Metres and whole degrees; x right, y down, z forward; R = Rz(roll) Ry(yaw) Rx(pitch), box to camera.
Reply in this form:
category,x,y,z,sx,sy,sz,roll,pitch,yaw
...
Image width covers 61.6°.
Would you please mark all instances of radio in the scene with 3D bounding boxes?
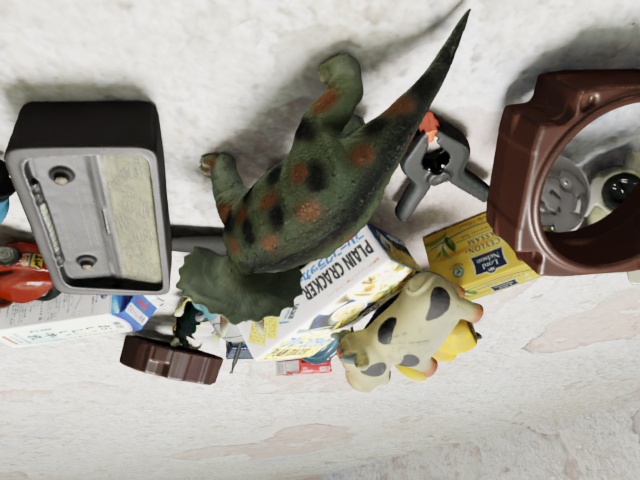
category,x,y,z,sx,sy,sz,roll,pitch,yaw
radio,-0.227,-0.033,0.561,0.131,0.073,0.229,0,139,-11

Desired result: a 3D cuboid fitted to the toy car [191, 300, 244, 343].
category,x,y,z,sx,sy,sz,roll,pitch,yaw
toy car,-0.119,0.097,0.784,0.109,0.103,0.161,-14,166,10

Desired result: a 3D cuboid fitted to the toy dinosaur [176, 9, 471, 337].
category,x,y,z,sx,sy,sz,roll,pitch,yaw
toy dinosaur,-0.014,-0.036,0.518,0.131,0.192,0.405,15,144,-37

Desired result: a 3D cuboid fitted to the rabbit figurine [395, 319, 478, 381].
category,x,y,z,sx,sy,sz,roll,pitch,yaw
rabbit figurine,0.156,0.157,0.852,0.173,0.121,0.162,-16,-167,19

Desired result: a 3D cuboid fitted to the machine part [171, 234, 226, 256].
category,x,y,z,sx,sy,sz,roll,pitch,yaw
machine part,-0.145,0.009,0.720,0.139,0.039,0.084,2,157,-20

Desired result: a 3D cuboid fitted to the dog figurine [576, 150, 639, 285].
category,x,y,z,sx,sy,sz,roll,pitch,yaw
dog figurine,0.408,-0.037,0.736,0.190,0.121,0.172,-22,134,-60

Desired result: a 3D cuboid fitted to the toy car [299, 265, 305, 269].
category,x,y,z,sx,sy,sz,roll,pitch,yaw
toy car,-0.001,-0.002,0.715,0.073,0.056,0.201,-7,152,-14

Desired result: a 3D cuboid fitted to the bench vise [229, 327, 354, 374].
category,x,y,z,sx,sy,sz,roll,pitch,yaw
bench vise,-0.023,0.160,0.929,0.224,0.129,0.240,-25,142,32

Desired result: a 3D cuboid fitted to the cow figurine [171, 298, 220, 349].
category,x,y,z,sx,sy,sz,roll,pitch,yaw
cow figurine,-0.208,0.140,0.896,0.098,0.068,0.167,15,143,-32

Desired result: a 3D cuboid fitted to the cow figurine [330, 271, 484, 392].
category,x,y,z,sx,sy,sz,roll,pitch,yaw
cow figurine,0.102,0.123,0.704,0.127,0.086,0.195,31,106,-23

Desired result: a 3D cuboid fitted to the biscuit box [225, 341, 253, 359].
category,x,y,z,sx,sy,sz,roll,pitch,yaw
biscuit box,-0.075,0.188,1.017,0.203,0.059,0.062,5,148,-19

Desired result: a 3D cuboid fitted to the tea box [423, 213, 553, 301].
category,x,y,z,sx,sy,sz,roll,pitch,yaw
tea box,0.243,0.018,0.761,0.170,0.098,0.068,-25,146,25

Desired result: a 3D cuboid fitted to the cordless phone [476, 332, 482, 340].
category,x,y,z,sx,sy,sz,roll,pitch,yaw
cordless phone,0.231,0.199,1.086,0.184,0.089,0.146,17,142,-43

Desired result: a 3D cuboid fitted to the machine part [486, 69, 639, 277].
category,x,y,z,sx,sy,sz,roll,pitch,yaw
machine part,0.286,-0.066,0.549,0.201,0.087,0.200,-2,117,-6

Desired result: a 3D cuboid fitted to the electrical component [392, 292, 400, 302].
category,x,y,z,sx,sy,sz,roll,pitch,yaw
electrical component,0.113,0.068,0.811,0.045,0.102,0.078,-32,146,26

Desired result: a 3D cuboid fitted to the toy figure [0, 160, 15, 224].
category,x,y,z,sx,sy,sz,roll,pitch,yaw
toy figure,-0.386,-0.025,0.565,0.180,0.082,0.089,-26,144,24

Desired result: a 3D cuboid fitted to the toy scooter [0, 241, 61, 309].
category,x,y,z,sx,sy,sz,roll,pitch,yaw
toy scooter,-0.421,0.039,0.673,0.184,0.075,0.135,-13,151,18

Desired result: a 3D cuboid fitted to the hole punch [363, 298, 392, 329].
category,x,y,z,sx,sy,sz,roll,pitch,yaw
hole punch,0.145,0.154,0.966,0.116,0.092,0.142,33,107,-13

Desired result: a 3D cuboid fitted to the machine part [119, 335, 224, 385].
category,x,y,z,sx,sy,sz,roll,pitch,yaw
machine part,-0.266,0.215,0.961,0.179,0.056,0.179,14,168,3
